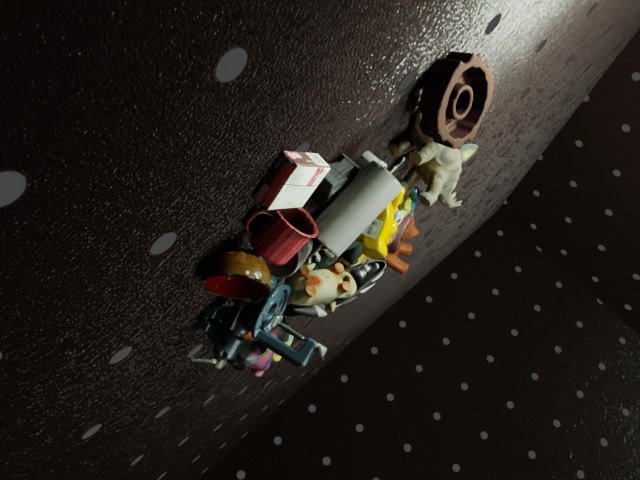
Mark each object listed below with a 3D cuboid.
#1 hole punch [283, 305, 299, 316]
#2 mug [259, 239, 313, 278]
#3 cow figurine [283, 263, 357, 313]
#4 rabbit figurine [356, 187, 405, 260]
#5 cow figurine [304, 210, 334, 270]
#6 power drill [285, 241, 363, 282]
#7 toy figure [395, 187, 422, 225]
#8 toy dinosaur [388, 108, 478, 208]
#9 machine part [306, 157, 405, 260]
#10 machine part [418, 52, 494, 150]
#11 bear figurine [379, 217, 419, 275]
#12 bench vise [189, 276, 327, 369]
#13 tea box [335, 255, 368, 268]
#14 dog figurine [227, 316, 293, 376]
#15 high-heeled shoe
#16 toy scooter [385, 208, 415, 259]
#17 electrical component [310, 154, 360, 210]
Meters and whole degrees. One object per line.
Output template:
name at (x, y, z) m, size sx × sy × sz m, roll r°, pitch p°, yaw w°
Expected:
hole punch at (-0.036, 0.145, 1.354) m, size 0.142 × 0.092 × 0.115 m, roll -31°, pitch 163°, yaw -47°
mug at (-0.052, 0.007, 1.005) m, size 0.109 × 0.081 × 0.107 m, roll -59°, pitch 171°, yaw 21°
cow figurine at (0.003, 0.105, 1.142) m, size 0.195 × 0.085 × 0.127 m, roll -2°, pitch 154°, yaw -43°
rabbit figurine at (0.100, -0.039, 1.061) m, size 0.173 × 0.122 × 0.162 m, roll 42°, pitch 63°, yaw -65°
cow figurine at (-0.002, -0.001, 1.107) m, size 0.167 × 0.068 × 0.098 m, roll -52°, pitch 157°, yaw 12°
power drill at (0.035, 0.022, 1.256) m, size 0.232 × 0.086 × 0.207 m, roll -47°, pitch 157°, yaw 20°
toy figure at (0.188, -0.088, 1.338) m, size 0.180 × 0.089 × 0.082 m, roll -40°, pitch 150°, yaw -47°
toy dinosaur at (0.265, -0.169, 1.198) m, size 0.198 × 0.105 × 0.470 m, roll -45°, pitch 151°, yaw -11°
machine part at (0.061, -0.055, 0.944) m, size 0.243 × 0.079 × 0.079 m, roll -47°, pitch 164°, yaw 2°
machine part at (0.253, -0.259, 1.004) m, size 0.179 × 0.056 × 0.179 m, roll -26°, pitch 129°, yaw -37°
bear figurine at (0.246, -0.007, 1.607) m, size 0.195 × 0.132 × 0.120 m, roll -56°, pitch -169°, yaw 45°
bench vise at (-0.104, 0.172, 1.015) m, size 0.223 × 0.241 × 0.128 m, roll -58°, pitch 163°, yaw -12°
tea box at (0.065, 0.058, 1.415) m, size 0.169 × 0.068 × 0.098 m, roll -50°, pitch 163°, yaw 22°
dog figurine at (-0.139, 0.231, 1.252) m, size 0.191 × 0.108 × 0.219 m, roll -42°, pitch 166°, yaw -23°
high-heeled shoe at (0.050, 0.110, 1.262) m, size 0.145 × 0.086 × 0.249 m, roll -35°, pitch 170°, yaw 41°
toy scooter at (0.197, -0.025, 1.441) m, size 0.184 × 0.075 × 0.135 m, roll -54°, pitch 158°, yaw -45°
electrical component at (0.008, -0.095, 0.940) m, size 0.119 × 0.048 × 0.074 m, roll -35°, pitch 161°, yaw -36°
